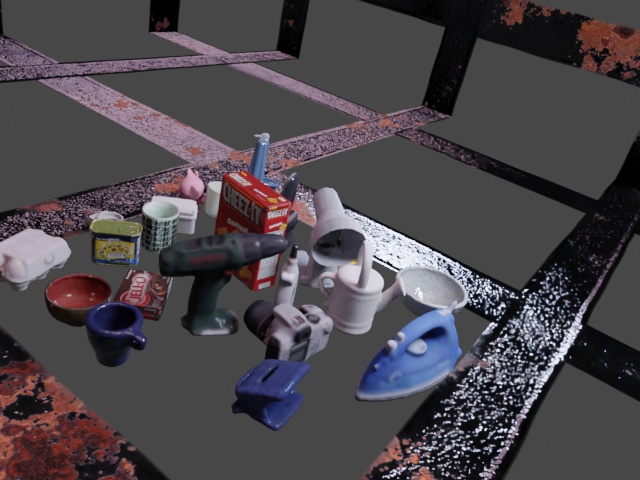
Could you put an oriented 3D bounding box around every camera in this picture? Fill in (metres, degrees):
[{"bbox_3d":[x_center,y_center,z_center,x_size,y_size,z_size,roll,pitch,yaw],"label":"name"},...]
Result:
[{"bbox_3d":[-0.067,0.159,1.091,0.136,0.101,0.144,33,34,32],"label":"camera"}]

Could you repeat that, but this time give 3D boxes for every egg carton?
[{"bbox_3d":[-0.572,0.037,1.124,0.107,0.069,0.150,19,29,11],"label":"egg carton"}]

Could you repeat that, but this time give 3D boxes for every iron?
[{"bbox_3d":[0.171,0.202,1.075,0.259,0.141,0.118,-17,41,-43],"label":"iron"}]

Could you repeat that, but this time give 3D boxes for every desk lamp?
[{"bbox_3d":[0.012,0.005,1.283,0.118,0.213,0.202,2,31,-19],"label":"desk lamp"}]

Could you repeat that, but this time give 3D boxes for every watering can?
[{"bbox_3d":[0.087,0.091,1.182,0.173,0.194,0.100,1,31,-21],"label":"watering can"}]

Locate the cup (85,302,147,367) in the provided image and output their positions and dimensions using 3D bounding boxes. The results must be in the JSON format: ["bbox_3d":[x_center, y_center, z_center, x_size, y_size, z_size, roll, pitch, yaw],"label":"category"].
[{"bbox_3d":[-0.336,0.171,0.960,0.117,0.095,0.092,26,31,22],"label":"cup"}]

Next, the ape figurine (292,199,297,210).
[{"bbox_3d":[-0.090,-0.088,1.530,0.076,0.092,0.077,-14,39,-41],"label":"ape figurine"}]

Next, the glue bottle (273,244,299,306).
[{"bbox_3d":[-0.065,0.084,1.151,0.037,0.173,0.078,14,29,2],"label":"glue bottle"}]

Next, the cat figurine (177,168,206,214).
[{"bbox_3d":[-0.331,-0.134,1.483,0.067,0.118,0.127,10,29,-6],"label":"cat figurine"}]

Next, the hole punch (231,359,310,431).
[{"bbox_3d":[-0.082,0.242,0.947,0.101,0.091,0.109,23,30,17],"label":"hole punch"}]

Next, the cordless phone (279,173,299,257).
[{"bbox_3d":[-0.102,-0.068,1.392,0.094,0.185,0.148,18,29,8],"label":"cordless phone"}]

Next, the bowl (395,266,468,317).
[{"bbox_3d":[0.245,0.132,1.302,0.167,0.075,0.167,11,29,-6],"label":"bowl"}]

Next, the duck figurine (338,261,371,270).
[{"bbox_3d":[0.091,0.045,1.379,0.077,0.086,0.105,29,32,27],"label":"duck figurine"}]

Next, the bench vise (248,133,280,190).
[{"bbox_3d":[-0.156,-0.155,1.488,0.122,0.220,0.207,4,30,-17],"label":"bench vise"}]

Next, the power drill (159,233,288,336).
[{"bbox_3d":[-0.186,0.077,1.074,0.230,0.208,0.075,1,31,-21],"label":"power drill"}]
